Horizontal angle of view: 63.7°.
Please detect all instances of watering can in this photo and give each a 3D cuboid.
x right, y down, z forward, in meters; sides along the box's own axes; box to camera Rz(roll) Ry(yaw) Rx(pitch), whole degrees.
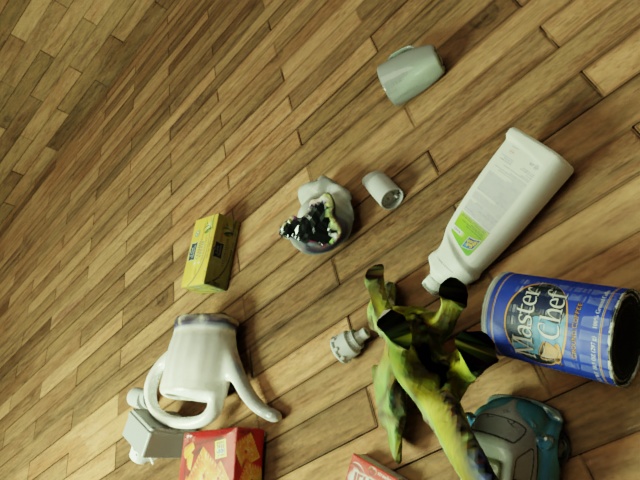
[{"bbox_3d":[-0.205,0.249,1.002,0.346,0.102,0.229,-9,61,29],"label":"watering can"}]

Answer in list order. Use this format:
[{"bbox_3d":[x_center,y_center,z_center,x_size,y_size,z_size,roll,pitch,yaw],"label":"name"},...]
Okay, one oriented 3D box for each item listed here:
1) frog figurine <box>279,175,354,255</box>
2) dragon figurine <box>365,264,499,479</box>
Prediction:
[{"bbox_3d":[0.003,-0.048,0.962,0.135,0.122,0.162,-57,4,20],"label":"frog figurine"},{"bbox_3d":[0.121,0.186,0.648,0.420,0.122,0.237,-98,9,-49],"label":"dragon figurine"}]
